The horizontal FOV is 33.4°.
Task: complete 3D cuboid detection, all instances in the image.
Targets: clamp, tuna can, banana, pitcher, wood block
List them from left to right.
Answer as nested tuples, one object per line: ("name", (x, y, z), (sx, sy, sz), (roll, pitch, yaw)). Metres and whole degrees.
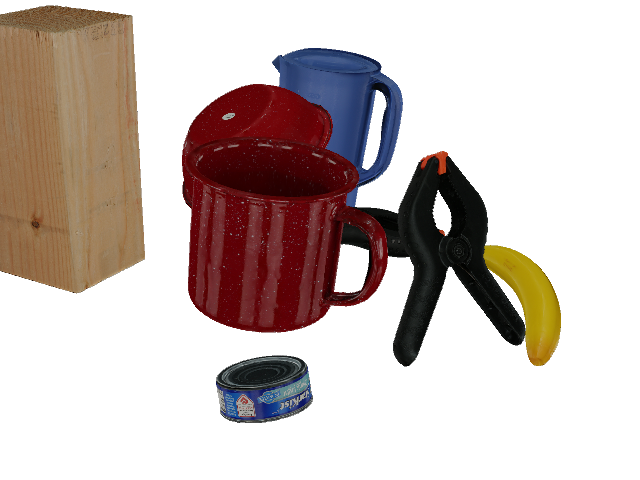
("wood block", (-0.206, -0.076, 0.855), (0.091, 0.206, 0.090), (13, 25, 27))
("tuna can", (-0.051, 0.134, 0.969), (0.086, 0.034, 0.086), (-8, 12, 2))
("pitcher", (0.010, -0.125, 1.412), (0.144, 0.243, 0.149), (-2, 23, -18))
("clamp", (0.039, -0.013, 1.207), (0.210, 0.036, 0.164), (14, 22, -5))
("clamp", (0.095, 0.018, 0.857), (0.120, 0.171, 0.039), (-17, -1, -31))
("banana", (0.214, 0.059, 1.132), (0.069, 0.037, 0.198), (-28, 38, -1))

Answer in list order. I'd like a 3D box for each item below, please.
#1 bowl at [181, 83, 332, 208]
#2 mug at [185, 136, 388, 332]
("bowl", (-0.072, -0.098, 1.006), (0.162, 0.055, 0.162), (-21, 35, 15))
("mug", (-0.019, 0.000, 0.576), (0.117, 0.081, 0.093), (16, 26, 19))
